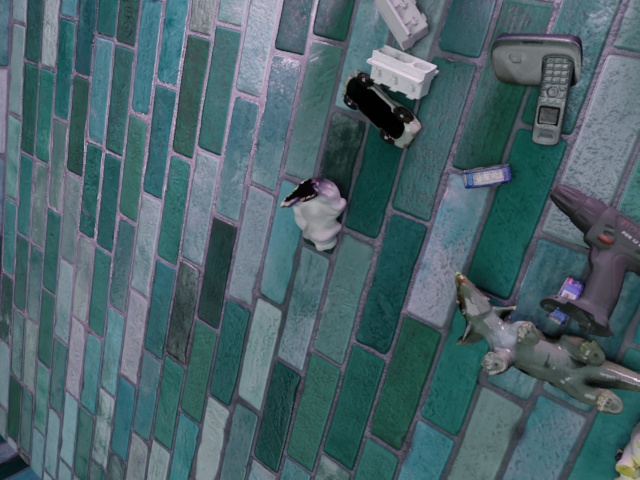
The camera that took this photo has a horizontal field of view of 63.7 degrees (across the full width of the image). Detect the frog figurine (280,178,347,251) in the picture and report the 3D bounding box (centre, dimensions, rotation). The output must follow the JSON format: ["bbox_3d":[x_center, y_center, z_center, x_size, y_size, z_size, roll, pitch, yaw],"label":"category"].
[{"bbox_3d":[0.004,-0.059,1.178,0.136,0.126,0.157,-25,121,27],"label":"frog figurine"}]
